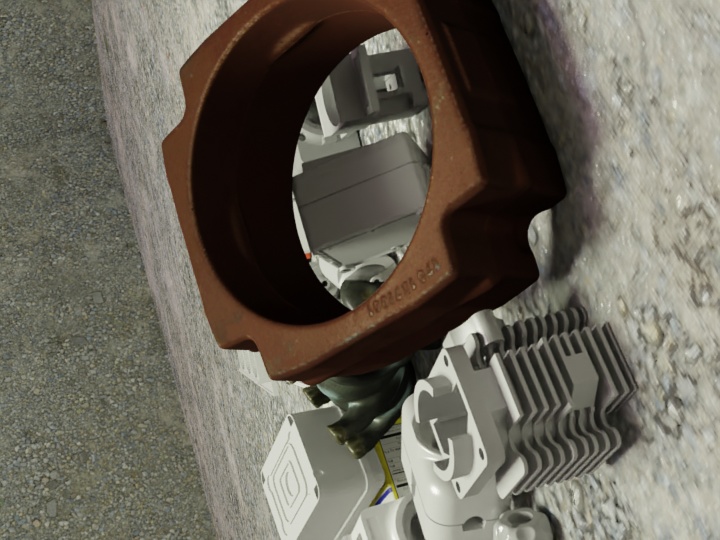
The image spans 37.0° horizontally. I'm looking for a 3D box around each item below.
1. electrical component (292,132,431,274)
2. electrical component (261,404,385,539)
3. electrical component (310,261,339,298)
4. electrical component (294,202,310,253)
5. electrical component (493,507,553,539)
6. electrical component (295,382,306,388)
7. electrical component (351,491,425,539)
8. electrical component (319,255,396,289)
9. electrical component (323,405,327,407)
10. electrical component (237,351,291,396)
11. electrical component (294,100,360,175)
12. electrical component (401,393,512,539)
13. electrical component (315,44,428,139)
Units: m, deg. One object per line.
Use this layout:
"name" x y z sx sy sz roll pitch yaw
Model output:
"electrical component" 0.013 -0.047 0.677 0.062 0.096 0.061 32 -141 -68
"electrical component" -0.031 0.166 0.862 0.078 0.057 0.113 66 150 31
"electrical component" -0.042 0.014 0.998 0.081 0.043 0.043 169 88 -74
"electrical component" -0.093 -0.043 1.036 0.061 0.096 0.061 -141 41 -65
"electrical component" 0.099 0.174 0.637 0.035 0.035 0.061 -149 46 -69
"electrical component" -0.038 0.073 1.010 0.096 0.061 0.061 5 107 66
"electrical component" 0.046 0.179 0.726 0.055 0.089 0.050 106 149 -59
"electrical component" 0.000 0.000 0.839 0.081 0.043 0.043 -143 43 -67
"electrical component" -0.019 0.141 1.021 0.044 0.044 0.065 -121 30 -50
"electrical component" -0.104 0.096 1.244 0.121 0.063 0.078 -174 73 -74
"electrical component" -0.036 -0.124 0.857 0.056 0.050 0.089 140 118 -73
"electrical component" 0.060 0.120 0.680 0.095 0.054 0.059 -108 14 -54
"electrical component" 0.007 -0.114 0.688 0.081 0.064 0.042 164 94 -74
